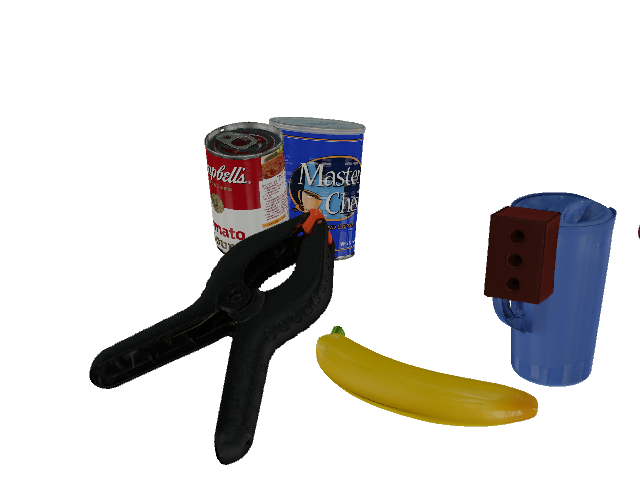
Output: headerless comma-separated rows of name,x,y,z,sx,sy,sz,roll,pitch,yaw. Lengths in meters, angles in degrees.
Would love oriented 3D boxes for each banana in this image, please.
banana,0.063,0.102,0.798,0.198,0.037,0.069,19,37,39

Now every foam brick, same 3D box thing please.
foam brick,0.181,0.012,0.959,0.053,0.078,0.051,9,16,25

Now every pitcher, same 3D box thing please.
pitcher,0.303,0.067,1.405,0.149,0.243,0.145,5,21,13

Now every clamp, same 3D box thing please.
clamp,-0.042,0.052,0.632,0.120,0.171,0.039,35,-21,33

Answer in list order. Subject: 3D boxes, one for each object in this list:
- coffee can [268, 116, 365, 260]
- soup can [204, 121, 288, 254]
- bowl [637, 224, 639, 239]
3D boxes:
coffee can,-0.008,-0.057,1.145,0.103,0.140,0.103,4,12,-1
soup can,-0.063,-0.043,0.929,0.068,0.102,0.068,-2,31,1
bowl,0.422,0.020,1.146,0.162,0.055,0.162,-1,25,0
